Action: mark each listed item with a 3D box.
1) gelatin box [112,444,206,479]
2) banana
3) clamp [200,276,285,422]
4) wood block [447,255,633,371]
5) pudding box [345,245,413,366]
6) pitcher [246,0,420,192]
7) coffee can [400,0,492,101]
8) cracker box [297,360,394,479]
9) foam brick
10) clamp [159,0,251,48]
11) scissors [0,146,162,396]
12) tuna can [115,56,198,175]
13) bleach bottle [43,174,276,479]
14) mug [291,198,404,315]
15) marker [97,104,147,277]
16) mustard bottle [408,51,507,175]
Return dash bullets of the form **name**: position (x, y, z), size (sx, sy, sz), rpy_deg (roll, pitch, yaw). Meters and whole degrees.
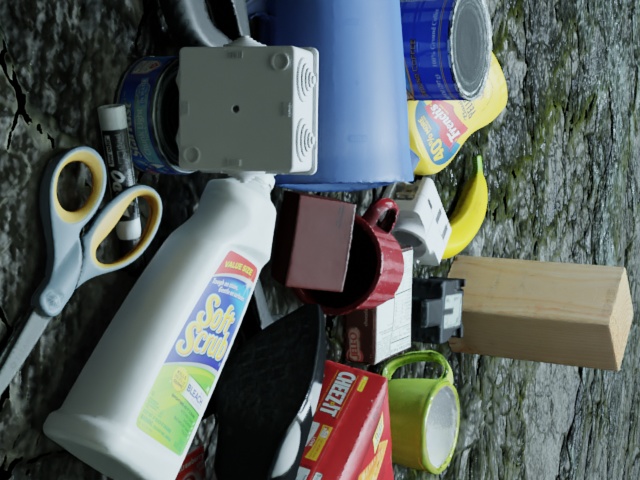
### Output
- **gelatin box**: position (-0.118, 0.199, 0.787), size (0.089, 0.030, 0.073), rpy_deg (-23, 113, -59)
- **banana**: position (0.160, -0.023, 1.265), size (0.069, 0.037, 0.197), rpy_deg (59, 40, -20)
- **clamp**: position (-0.056, 0.105, 0.882), size (0.209, 0.036, 0.164), rpy_deg (53, 49, -51)
- **wood block**: position (0.257, 0.084, 1.272), size (0.090, 0.206, 0.090), rpy_deg (-64, 144, -35)
- **pudding box**: position (0.061, 0.064, 1.090), size (0.089, 0.039, 0.113), rpy_deg (-12, 106, -61)
- **pitcher**: position (-0.001, -0.160, 0.872), size (0.149, 0.145, 0.243), rpy_deg (-13, 101, -73)
- **coffee can**: position (0.074, -0.177, 0.974), size (0.102, 0.140, 0.103), rpy_deg (-12, 103, -61)
- **cracker box**: position (0.009, 0.238, 0.943), size (0.214, 0.072, 0.164), rpy_deg (82, 29, -44)
- **foam brick**: position (-0.006, 0.001, 0.901), size (0.053, 0.051, 0.078), rpy_deg (9, 93, -17)
- **clamp**: position (-0.094, -0.201, 0.768), size (0.171, 0.039, 0.120), rpy_deg (55, 51, -42)
- **scissors**: position (-0.177, 0.019, 0.670), size (0.201, 0.016, 0.096), rpy_deg (-47, 118, -34)
- **tuna can**: position (-0.108, -0.089, 0.766), size (0.086, 0.034, 0.086), rpy_deg (-12, 104, -60)
- **bleach bottle**: position (-0.094, 0.044, 0.752), size (0.250, 0.068, 0.102), rpy_deg (-66, 148, -23)
- **mug**: position (0.033, 0.012, 0.969), size (0.117, 0.093, 0.081), rpy_deg (-59, 158, 9)
- **marker**: position (-0.136, -0.033, 0.737), size (0.020, 0.020, 0.121), rpy_deg (-31, 121, -56)
- **mustard bottle**: position (0.115, -0.125, 1.112), size (0.191, 0.058, 0.096), rpy_deg (-44, 125, -25)
